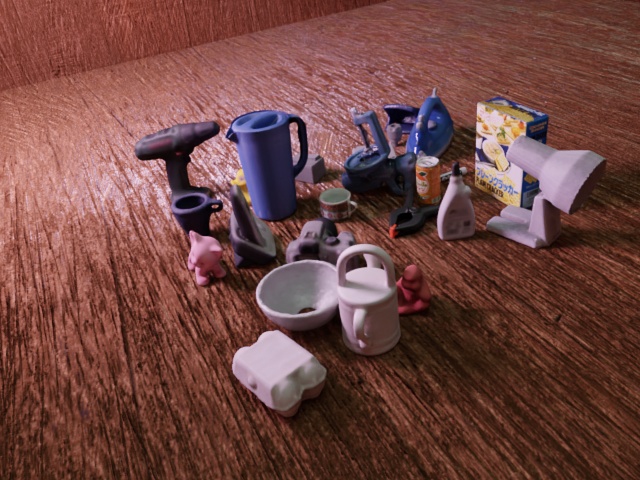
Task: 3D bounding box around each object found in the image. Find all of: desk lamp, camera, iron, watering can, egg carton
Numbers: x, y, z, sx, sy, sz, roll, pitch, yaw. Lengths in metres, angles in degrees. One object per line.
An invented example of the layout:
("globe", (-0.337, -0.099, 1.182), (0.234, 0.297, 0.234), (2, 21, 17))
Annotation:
("desk lamp", (0.440, -0.094, 1.129), (0.118, 0.214, 0.202), (-33, 40, -33))
("camera", (0.011, 0.004, 1.174), (0.143, 0.101, 0.137), (0, 34, 12))
("iron", (0.289, -0.307, 1.551), (0.118, 0.142, 0.259), (7, 36, 21))
("watering can", (0.077, 0.084, 0.952), (0.101, 0.194, 0.172), (-11, 33, -4))
("egg carton", (-0.067, 0.209, 0.907), (0.107, 0.069, 0.149), (-32, 40, -32))

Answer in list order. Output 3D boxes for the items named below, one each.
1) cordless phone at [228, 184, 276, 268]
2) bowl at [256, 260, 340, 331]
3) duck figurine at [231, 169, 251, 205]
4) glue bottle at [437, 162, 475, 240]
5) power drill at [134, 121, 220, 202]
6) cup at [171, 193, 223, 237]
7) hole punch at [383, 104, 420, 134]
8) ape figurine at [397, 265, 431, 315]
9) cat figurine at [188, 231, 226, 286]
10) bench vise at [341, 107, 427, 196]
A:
("cordless phone", (-0.154, -0.049, 1.212), (0.094, 0.185, 0.147), (-13, 33, -7))
("bowl", (-0.029, 0.112, 1.041), (0.167, 0.075, 0.167), (-5, 33, 4))
("duck figurine", (-0.179, -0.142, 1.451), (0.105, 0.086, 0.077), (-22, 36, -21))
("glue bottle", (0.281, -0.082, 1.181), (0.078, 0.173, 0.037), (-7, 33, 1))
("power drill", (-0.345, -0.198, 1.458), (0.229, 0.209, 0.075), (-3, 33, 8))
("cup", (-0.275, -0.051, 1.324), (0.117, 0.095, 0.091), (-7, 33, 2))
("hole punch", (0.248, -0.377, 1.714), (0.108, 0.091, 0.101), (12, 38, 27))
("ape figurine", (0.164, 0.086, 1.025), (0.077, 0.092, 0.076), (22, 43, 37))
("cat figurine", (-0.240, 0.025, 1.180), (0.067, 0.118, 0.127), (-23, 36, -21))
("bench vise", (0.148, -0.219, 1.376), (0.207, 0.220, 0.121), (-9, 33, -1))
